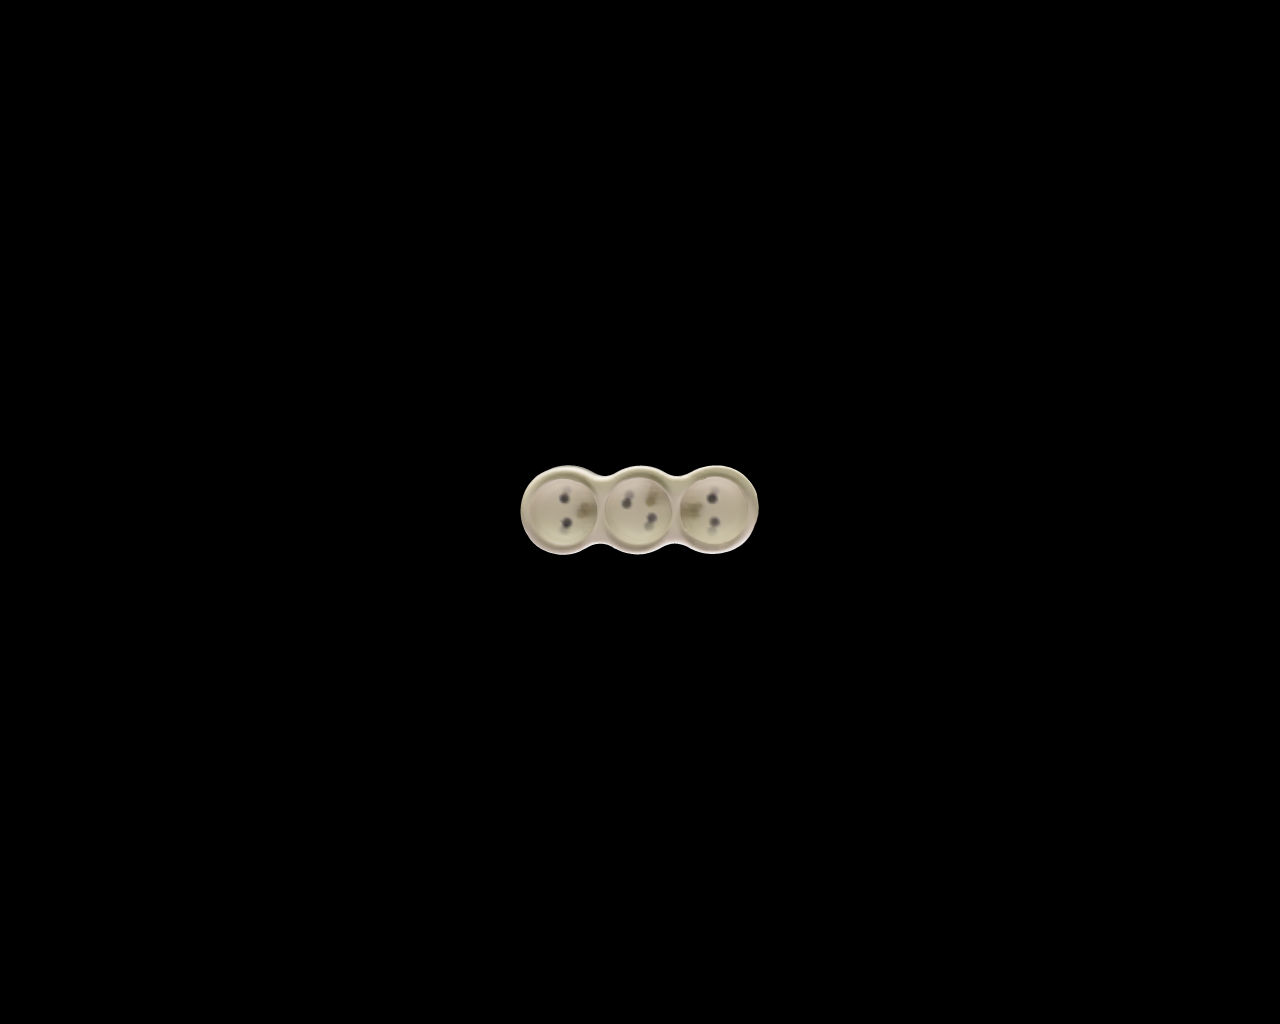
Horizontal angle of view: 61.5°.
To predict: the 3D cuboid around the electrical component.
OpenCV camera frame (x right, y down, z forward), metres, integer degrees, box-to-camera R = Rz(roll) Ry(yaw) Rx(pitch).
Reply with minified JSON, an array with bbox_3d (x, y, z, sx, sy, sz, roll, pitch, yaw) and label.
[{"bbox_3d":[0.001,-0.003,0.650,0.138,0.052,0.074,0,4,2],"label":"electrical component"}]
